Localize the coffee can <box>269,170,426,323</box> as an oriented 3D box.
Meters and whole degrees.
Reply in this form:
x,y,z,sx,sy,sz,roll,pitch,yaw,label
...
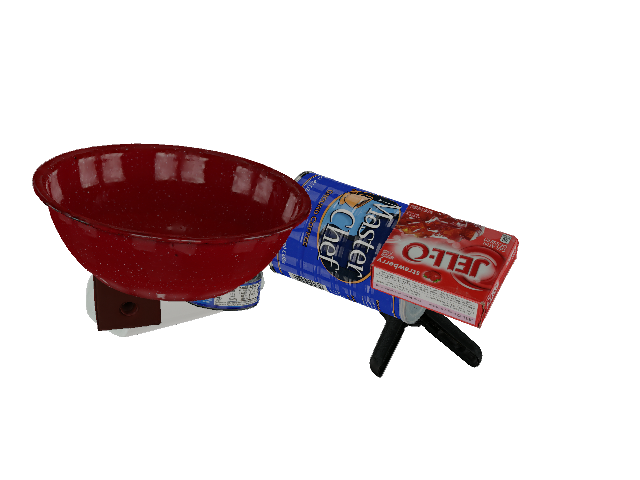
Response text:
x,y,z,sx,sy,sz,roll,pitch,yaw,label
0.037,0.005,0.981,0.140,0.103,0.102,20,7,20,coffee can

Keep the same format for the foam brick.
x,y,z,sx,sy,sz,roll,pitch,yaw,label
-0.157,0.025,0.859,0.053,0.078,0.051,-5,27,-12,foam brick

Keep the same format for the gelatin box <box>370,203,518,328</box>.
x,y,z,sx,sy,sz,roll,pitch,yaw,label
0.091,0.016,0.783,0.089,0.030,0.073,19,49,19,gelatin box

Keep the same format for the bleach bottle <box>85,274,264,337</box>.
x,y,z,sx,sy,sz,roll,pitch,yaw,label
-0.184,0.070,1.448,0.250,0.068,0.103,-10,26,-44,bleach bottle

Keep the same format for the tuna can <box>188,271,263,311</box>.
x,y,z,sx,sy,sz,roll,pitch,yaw,label
-0.105,0.046,1.127,0.086,0.034,0.086,7,14,-2,tuna can

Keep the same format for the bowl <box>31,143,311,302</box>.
x,y,z,sx,sy,sz,roll,pitch,yaw,label
-0.088,-0.007,0.631,0.162,0.055,0.162,7,21,-3,bowl

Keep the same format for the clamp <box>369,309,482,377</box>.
x,y,z,sx,sy,sz,roll,pitch,yaw,label
0.112,0.081,1.178,0.120,0.171,0.039,5,-43,-5,clamp
